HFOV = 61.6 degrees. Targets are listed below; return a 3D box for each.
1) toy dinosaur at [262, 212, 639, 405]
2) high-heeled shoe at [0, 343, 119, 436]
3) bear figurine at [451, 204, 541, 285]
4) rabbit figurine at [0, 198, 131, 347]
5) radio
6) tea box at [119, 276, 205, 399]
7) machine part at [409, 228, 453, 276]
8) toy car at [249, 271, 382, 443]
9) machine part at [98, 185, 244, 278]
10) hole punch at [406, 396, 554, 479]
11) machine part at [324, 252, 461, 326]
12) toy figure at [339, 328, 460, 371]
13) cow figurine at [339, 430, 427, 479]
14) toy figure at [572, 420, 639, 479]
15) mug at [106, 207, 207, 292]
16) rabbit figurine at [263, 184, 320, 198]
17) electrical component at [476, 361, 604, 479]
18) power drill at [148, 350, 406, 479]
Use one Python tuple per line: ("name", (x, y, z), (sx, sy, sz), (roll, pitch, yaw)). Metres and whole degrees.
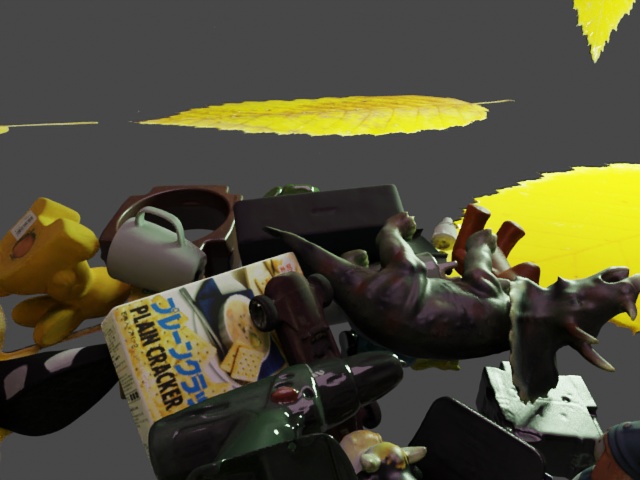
("toy dinosaur", (0.116, 0.071, 0.591), (0.405, 0.131, 0.192), (4, 34, 8))
("high-heeled shoe", (-0.325, 0.133, 0.560), (0.249, 0.086, 0.145), (-23, 48, -19))
("bear figurine", (0.284, 0.042, 0.818), (0.120, 0.132, 0.196), (22, 12, -21))
("rabbit figurine", (-0.322, 0.056, 0.693), (0.122, 0.173, 0.162), (22, 75, 35))
("radio", (-0.002, -0.002, 0.760), (0.230, 0.131, 0.073), (-6, 57, -8))
("tea box", (-0.190, 0.113, 0.666), (0.098, 0.068, 0.170), (-1, 27, -13))
("machine part", (0.176, 0.023, 0.945), (0.084, 0.039, 0.139), (-5, 28, -6))
("toy car", (-0.001, 0.127, 0.551), (0.089, 0.202, 0.053), (-14, -12, -40))
("machine part", (-0.223, -0.004, 0.848), (0.201, 0.087, 0.201), (0, 33, 5))
("hole punch", (0.134, 0.219, 0.479), (0.142, 0.092, 0.116), (28, 79, 36))
("machine part", (0.080, 0.069, 0.753), (0.243, 0.079, 0.079), (-11, 27, -5))
("toy figure", (0.111, 0.119, 0.684), (0.180, 0.082, 0.089), (-7, 28, -17))
("cow figurine", (0.065, 0.213, 0.404), (0.068, 0.098, 0.167), (-5, 51, -29))
("toy figure", (0.243, 0.202, 0.441), (0.058, 0.154, 0.064), (12, 28, 11))
("mug", (-0.197, 0.016, 0.677), (0.107, 0.109, 0.081), (21, 20, 2))
("rabbit figurine", (-0.080, -0.047, 0.970), (0.170, 0.121, 0.159), (-9, 22, 7))
("electrical component", (0.235, 0.188, 0.584), (0.115, 0.058, 0.134), (6, 26, 0))
("power drill", (-0.023, 0.146, 0.407), (0.232, 0.086, 0.207), (-16, 8, -5))
